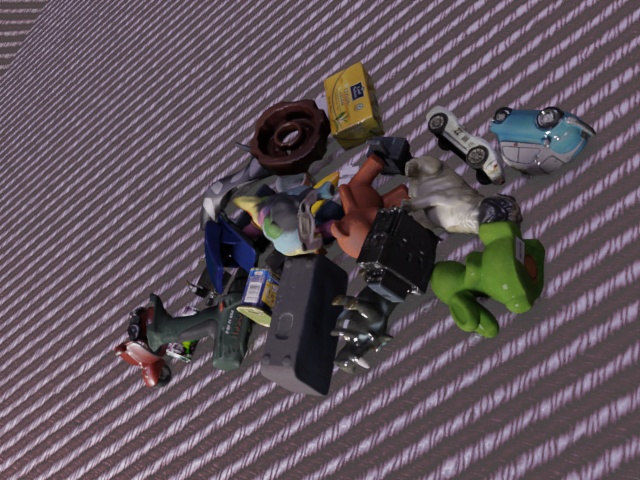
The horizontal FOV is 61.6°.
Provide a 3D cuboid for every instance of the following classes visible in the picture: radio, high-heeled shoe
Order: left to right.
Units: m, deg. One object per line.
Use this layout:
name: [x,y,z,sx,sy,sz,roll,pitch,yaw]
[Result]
high-heeled shoe: [-0.172,-0.110,1.228,0.145,0.086,0.248,26,98,10]
radio: [-0.023,0.142,0.932,0.073,0.131,0.229,-3,63,30]

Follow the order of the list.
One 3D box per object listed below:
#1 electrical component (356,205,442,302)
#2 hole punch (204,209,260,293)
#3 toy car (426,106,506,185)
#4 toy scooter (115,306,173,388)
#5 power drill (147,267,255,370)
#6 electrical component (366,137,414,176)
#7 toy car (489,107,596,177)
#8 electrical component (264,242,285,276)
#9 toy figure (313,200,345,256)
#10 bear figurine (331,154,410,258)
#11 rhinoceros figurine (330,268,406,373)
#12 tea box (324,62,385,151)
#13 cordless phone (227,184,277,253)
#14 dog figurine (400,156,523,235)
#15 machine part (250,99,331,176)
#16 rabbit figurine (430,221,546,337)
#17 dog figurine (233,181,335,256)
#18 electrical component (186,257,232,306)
electrical component: [0.125,0.028,0.857,0.058,0.115,0.134,-11,53,58]
hole punch: [-0.187,0.027,1.030,0.092,0.142,0.116,-36,69,-25]
toy car: [0.260,-0.169,0.960,0.056,0.073,0.202,-42,50,8]
toy scooter: [-0.365,0.208,1.112,0.075,0.135,0.184,-26,52,21]
power drill: [-0.228,0.142,1.062,0.207,0.086,0.232,1,59,-7]
electrical component: [0.128,-0.167,1.015,0.075,0.119,0.048,9,69,38]
toy car: [0.352,-0.158,0.881,0.162,0.109,0.103,17,92,46]
electrical component: [-0.083,0.039,1.098,0.063,0.021,0.094,-48,50,2]
toy figure: [-0.001,-0.003,1.048,0.064,0.057,0.154,31,88,46]
bear figurine: [0.087,-0.050,0.941,0.132,0.120,0.196,-41,15,18]
rhinoceros figurine: [0.078,0.129,0.897,0.190,0.112,0.073,-54,22,-23]
tea box: [0.071,-0.286,1.151,0.098,0.068,0.170,-23,54,21]
cordless phone: [-0.162,-0.049,1.171,0.146,0.088,0.184,-58,30,-11]
dog figurine: [0.245,-0.077,0.919,0.191,0.121,0.172,2,68,18]
machine part: [-0.061,-0.215,1.134,0.179,0.056,0.179,-11,59,19]
rabbit figurine: [0.251,0.069,0.832,0.170,0.121,0.159,-19,61,45]
dog figurine: [-0.084,-0.037,0.984,0.219,0.191,0.108,-2,108,33]
electrical component: [-0.240,0.083,1.159,0.078,0.045,0.102,24,79,40]
